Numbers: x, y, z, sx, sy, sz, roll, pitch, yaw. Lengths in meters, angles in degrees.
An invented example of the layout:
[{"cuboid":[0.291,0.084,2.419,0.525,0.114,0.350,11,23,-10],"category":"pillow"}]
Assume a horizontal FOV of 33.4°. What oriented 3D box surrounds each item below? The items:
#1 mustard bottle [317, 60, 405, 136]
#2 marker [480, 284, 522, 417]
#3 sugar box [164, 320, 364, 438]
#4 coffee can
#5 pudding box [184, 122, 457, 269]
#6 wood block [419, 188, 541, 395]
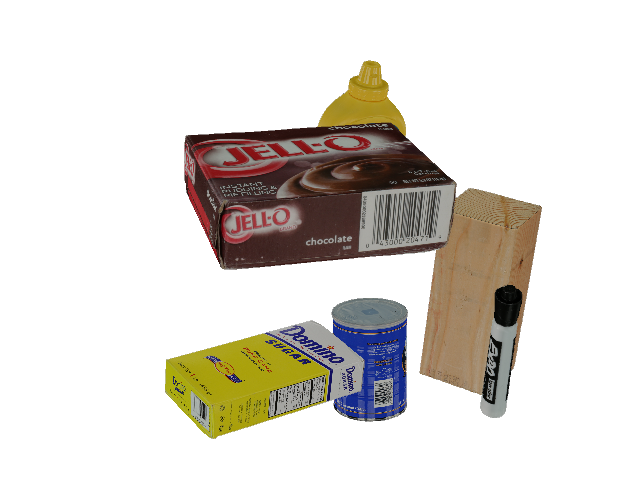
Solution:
[{"cuboid":[0.041,-0.096,1.124,0.096,0.192,0.058,-4,31,-20],"category":"mustard bottle"},{"cuboid":[0.126,0.078,0.746,0.020,0.121,0.020,-1,40,0],"category":"marker"},{"cuboid":[-0.054,0.132,1.049,0.175,0.048,0.093,-16,33,-32],"category":"sugar box"},{"cuboid":[0.068,0.161,1.458,0.103,0.140,0.103,-1,17,0],"category":"coffee can"},{"cuboid":[-0.004,-0.025,0.515,0.113,0.039,0.090,-4,26,-16],"category":"pudding box"},{"cuboid":[0.181,0.058,1.213,0.090,0.206,0.090,17,25,25],"category":"wood block"}]
